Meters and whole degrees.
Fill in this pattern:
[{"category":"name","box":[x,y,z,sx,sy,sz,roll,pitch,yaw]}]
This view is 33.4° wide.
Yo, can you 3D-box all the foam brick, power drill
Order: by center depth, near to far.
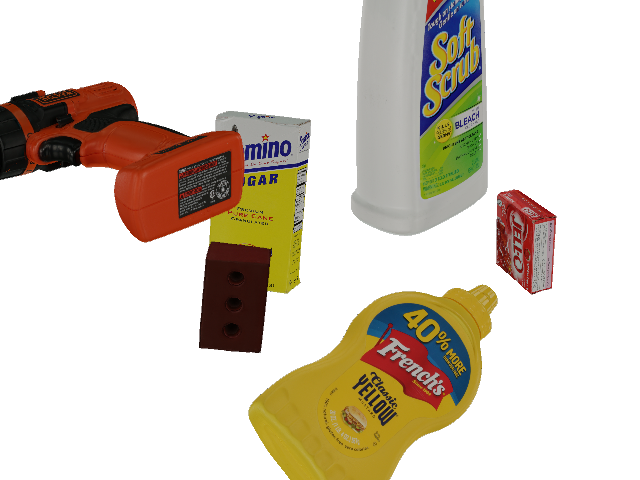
[{"category":"power drill","box":[-0.160,-0.057,0.732,0.188,0.057,0.184,22,34,35]},{"category":"foam brick","box":[-0.070,0.046,0.880,0.053,0.078,0.051,5,14,-2]}]

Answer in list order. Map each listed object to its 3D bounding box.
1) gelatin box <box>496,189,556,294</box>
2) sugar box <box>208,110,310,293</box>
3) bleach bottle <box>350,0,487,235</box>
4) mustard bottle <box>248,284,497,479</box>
[{"category":"gelatin box","box":[0.215,0.000,1.124,0.030,0.089,0.073,-14,30,-17]},{"category":"sugar box","box":[-0.064,-0.040,1.095,0.093,0.176,0.048,8,16,16]},{"category":"bleach bottle","box":[0.064,-0.135,0.702,0.102,0.251,0.068,-27,36,-34]},{"category":"mustard bottle","box":[0.051,0.090,0.712,0.191,0.096,0.058,-37,-4,-26]}]
